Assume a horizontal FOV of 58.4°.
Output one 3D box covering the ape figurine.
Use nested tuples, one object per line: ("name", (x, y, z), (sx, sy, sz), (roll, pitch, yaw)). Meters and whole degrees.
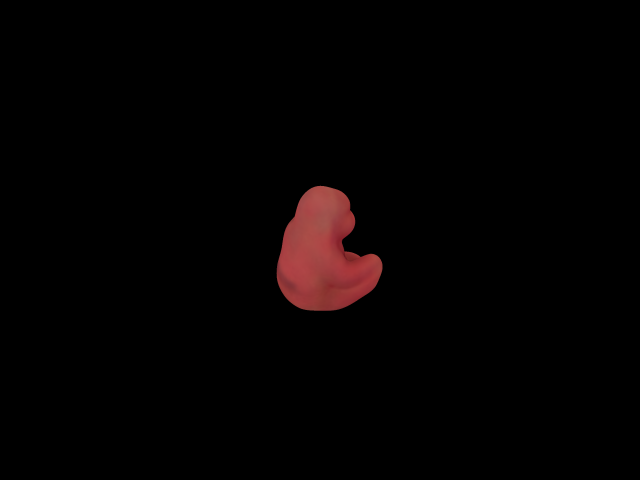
("ape figurine", (0.004, 0.001, 0.400), (0.076, 0.092, 0.077), (-22, 52, -18))
